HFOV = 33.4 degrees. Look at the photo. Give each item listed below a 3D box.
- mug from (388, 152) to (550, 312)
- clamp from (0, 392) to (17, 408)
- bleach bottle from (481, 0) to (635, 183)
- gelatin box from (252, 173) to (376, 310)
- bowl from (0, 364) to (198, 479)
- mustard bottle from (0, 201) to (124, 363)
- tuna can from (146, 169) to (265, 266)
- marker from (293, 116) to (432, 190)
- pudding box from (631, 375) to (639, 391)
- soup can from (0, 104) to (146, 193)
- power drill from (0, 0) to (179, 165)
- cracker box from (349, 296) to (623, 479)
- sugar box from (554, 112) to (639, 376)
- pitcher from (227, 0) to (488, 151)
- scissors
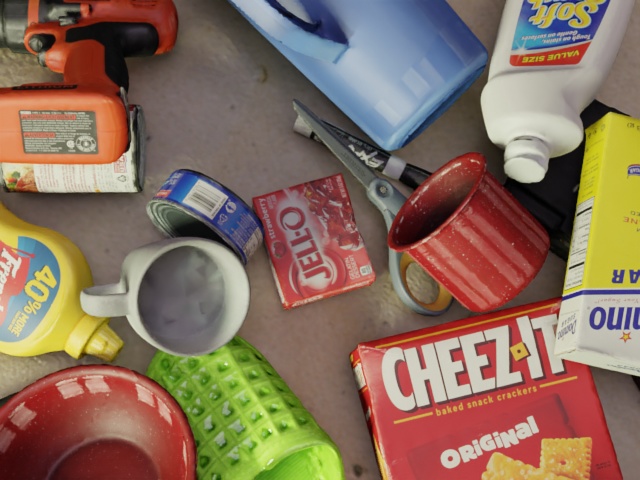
[{"bbox_3d":[0.110,-0.008,0.777,0.081,0.117,0.093,42,112,-17],"label":"mug"},{"bbox_3d":[-0.305,0.167,0.765,0.210,0.036,0.164,17,77,-3],"label":"clamp"},{"bbox_3d":[0.184,-0.147,0.800,0.102,0.068,0.250,12,58,11],"label":"bleach bottle"},{"bbox_3d":[-0.005,0.001,0.818,0.073,0.030,0.089,-16,79,-7],"label":"gelatin box"},{"bbox_3d":[-0.158,0.170,0.736,0.162,0.055,0.162,-3,60,5],"label":"bowl"},{"bbox_3d":[-0.227,0.030,0.785,0.191,0.058,0.096,34,94,3],"label":"mustard bottle"},{"bbox_3d":[-0.083,-0.014,0.788,0.086,0.086,0.033,33,69,4],"label":"tuna can"},{"bbox_3d":[0.036,-0.068,0.840,0.121,0.020,0.020,27,78,2],"label":"marker"},{"bbox_3d":[0.281,0.082,0.813,0.090,0.039,0.113,-24,83,-8],"label":"pudding box"},{"bbox_3d":[-0.185,-0.069,0.804,0.102,0.068,0.068,0,78,-3],"label":"soup can"},{"bbox_3d":[-0.199,-0.129,0.774,0.184,0.057,0.187,-1,40,-2],"label":"power drill"},{"bbox_3d":[0.127,0.162,0.771,0.164,0.072,0.214,-13,79,-6],"label":"cracker box"},{"bbox_3d":[0.228,0.006,0.760,0.093,0.048,0.176,12,75,-7],"label":"sugar box"},{"bbox_3d":[0.005,-0.184,0.804,0.149,0.145,0.243,-42,86,-10],"label":"pitcher"},{"bbox_3d":[0.044,-0.017,0.809,0.201,0.016,0.096,32,67,-9],"label":"scissors"}]
